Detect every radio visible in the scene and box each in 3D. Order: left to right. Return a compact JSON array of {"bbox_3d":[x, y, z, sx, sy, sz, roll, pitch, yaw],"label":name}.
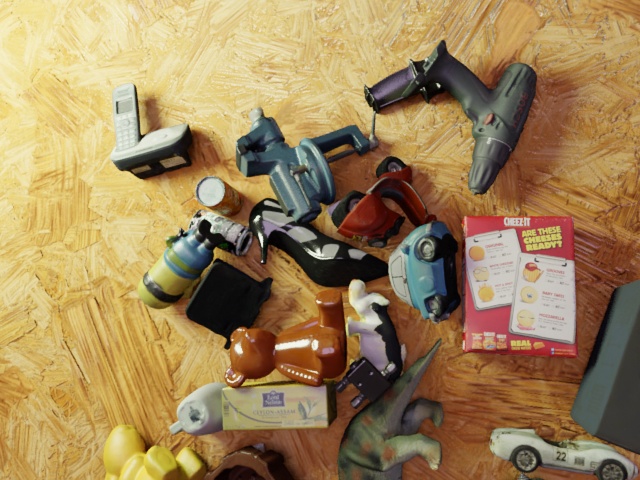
[{"bbox_3d":[0.444,0.176,0.771,0.073,0.131,0.229,22,84,12],"label":"radio"}]

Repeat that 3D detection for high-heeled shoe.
[{"bbox_3d":[-0.002,-0.003,0.930,0.249,0.086,0.145,8,50,-6],"label":"high-heeled shoe"}]

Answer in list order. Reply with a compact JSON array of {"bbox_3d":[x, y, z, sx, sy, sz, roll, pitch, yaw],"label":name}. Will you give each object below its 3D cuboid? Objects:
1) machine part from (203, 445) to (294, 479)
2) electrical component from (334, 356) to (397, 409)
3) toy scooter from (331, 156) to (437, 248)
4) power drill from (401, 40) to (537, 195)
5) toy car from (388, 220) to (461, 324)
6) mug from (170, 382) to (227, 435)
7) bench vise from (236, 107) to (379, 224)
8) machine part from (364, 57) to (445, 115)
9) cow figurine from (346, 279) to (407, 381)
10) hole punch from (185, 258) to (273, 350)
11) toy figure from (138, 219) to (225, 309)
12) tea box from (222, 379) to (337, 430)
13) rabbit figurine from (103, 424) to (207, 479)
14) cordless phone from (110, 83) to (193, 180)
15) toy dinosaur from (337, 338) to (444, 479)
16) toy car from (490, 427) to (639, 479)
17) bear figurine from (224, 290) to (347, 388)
[{"bbox_3d":[-0.108,0.418,0.847,0.180,0.056,0.179,-3,83,26],"label":"machine part"},{"bbox_3d":[0.072,0.211,0.824,0.094,0.021,0.063,-44,95,3],"label":"electrical component"},{"bbox_3d":[0.115,-0.048,0.889,0.135,0.075,0.184,43,65,7],"label":"toy scooter"},{"bbox_3d":[0.241,-0.216,0.886,0.207,0.086,0.232,32,83,3],"label":"power drill"},{"bbox_3d":[0.165,0.051,0.867,0.103,0.109,0.161,-4,91,32],"label":"toy car"},{"bbox_3d":[-0.199,0.283,0.880,0.110,0.107,0.081,-26,76,3],"label":"mug"},{"bbox_3d":[-0.017,-0.148,0.922,0.241,0.128,0.224,-24,64,-16],"label":"bench vise"},{"bbox_3d":[0.148,-0.270,0.950,0.139,0.039,0.084,-19,82,5],"label":"machine part"},{"bbox_3d":[0.090,0.146,0.873,0.098,0.068,0.167,-2,83,4],"label":"cow figurine"},{"bbox_3d":[-0.161,0.101,0.926,0.115,0.092,0.142,33,84,-16],"label":"hole punch"},{"bbox_3d":[-0.243,0.044,0.920,0.180,0.089,0.082,-44,72,25],"label":"toy figure"},{"bbox_3d":[-0.062,0.263,0.864,0.170,0.098,0.068,-5,81,8],"label":"tea box"},{"bbox_3d":[-0.297,0.386,0.893,0.173,0.121,0.162,31,97,27],"label":"rabbit figurine"},{"bbox_3d":[-0.318,-0.218,1.003,0.147,0.088,0.184,-15,74,8],"label":"cordless phone"},{"bbox_3d":[0.088,0.348,0.819,0.192,0.131,0.404,3,75,10],"label":"toy dinosaur"},{"bbox_3d":[0.356,0.316,0.792,0.202,0.073,0.056,5,82,11],"label":"toy car"},{"bbox_3d":[-0.058,0.156,0.822,0.196,0.131,0.120,0,47,9],"label":"bear figurine"}]
